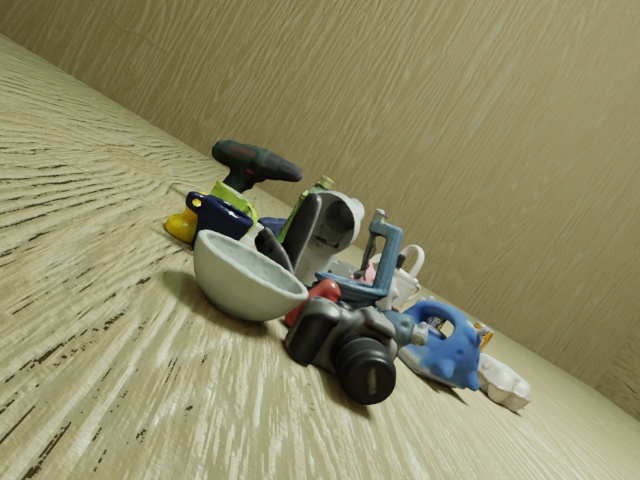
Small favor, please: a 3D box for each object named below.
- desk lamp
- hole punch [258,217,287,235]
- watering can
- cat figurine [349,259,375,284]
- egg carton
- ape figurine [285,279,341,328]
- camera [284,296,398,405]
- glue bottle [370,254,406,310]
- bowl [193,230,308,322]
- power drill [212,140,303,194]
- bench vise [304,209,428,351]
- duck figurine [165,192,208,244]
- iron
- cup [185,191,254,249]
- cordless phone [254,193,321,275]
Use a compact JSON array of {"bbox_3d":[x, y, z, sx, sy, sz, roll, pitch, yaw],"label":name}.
[{"bbox_3d":[0.011,0.004,1.159,0.117,0.213,0.204,33,5,12],"label":"desk lamp"},{"bbox_3d":[-0.112,-0.032,1.467,0.101,0.091,0.108,31,5,-5],"label":"hole punch"},{"bbox_3d":[0.203,0.097,1.506,0.100,0.194,0.174,36,7,40],"label":"watering can"},{"bbox_3d":[0.090,0.096,1.284,0.067,0.117,0.127,31,5,-10],"label":"cat figurine"},{"bbox_3d":[0.395,0.313,1.273,0.107,0.069,0.150,30,5,-18],"label":"egg carton"},{"bbox_3d":[-0.003,0.100,0.847,0.076,0.092,0.078,33,5,18],"label":"ape figurine"},{"bbox_3d":[0.042,0.136,0.722,0.143,0.101,0.136,30,5,-12],"label":"camera"},{"bbox_3d":[0.103,0.100,1.012,0.078,0.173,0.037,31,5,-1],"label":"glue bottle"},{"bbox_3d":[-0.103,0.059,0.754,0.167,0.074,0.167,31,5,-3],"label":"bowl"},{"bbox_3d":[-0.175,-0.125,1.327,0.229,0.208,0.076,33,5,18],"label":"power drill"},{"bbox_3d":[0.090,0.076,0.910,0.207,0.219,0.121,31,5,-1],"label":"bench vise"},{"bbox_3d":[-0.216,-0.043,1.000,0.077,0.086,0.104,32,5,3],"label":"duck figurine"},{"bbox_3d":[0.219,0.179,1.114,0.119,0.141,0.257,28,6,-32],"label":"iron"},{"bbox_3d":[-0.180,-0.019,0.936,0.118,0.095,0.091,29,6,-28],"label":"cup"},{"bbox_3d":[-0.054,-0.004,1.011,0.094,0.185,0.147,29,6,-24],"label":"cordless phone"}]
